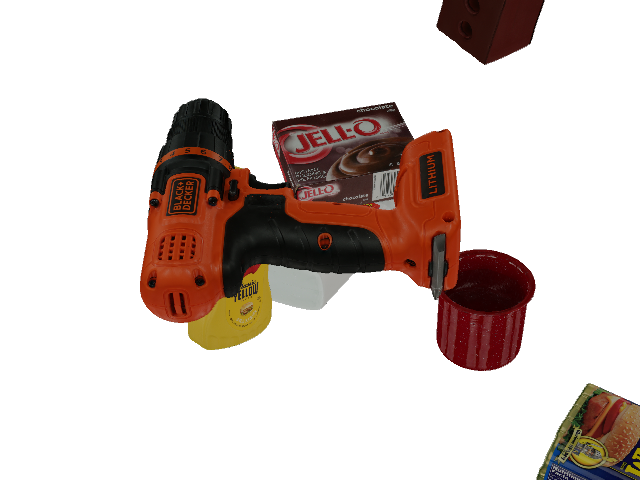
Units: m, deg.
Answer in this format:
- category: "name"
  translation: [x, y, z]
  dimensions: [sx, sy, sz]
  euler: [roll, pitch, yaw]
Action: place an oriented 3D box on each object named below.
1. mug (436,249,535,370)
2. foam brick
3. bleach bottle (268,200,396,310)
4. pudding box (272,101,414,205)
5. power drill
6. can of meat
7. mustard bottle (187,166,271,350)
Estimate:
- category: "mug"
  translation: [0.149, 0.061, 1.016]
  dimensions: [0.093, 0.081, 0.117]
  euler: [-9, 40, -10]
- category: "foam brick"
  translation: [0.123, -0.173, 0.747]
  dimensions: [0.051, 0.078, 0.053]
  euler: [-30, 60, -30]
- category: "bleach bottle"
  translation: [0.021, -0.010, 1.323]
  dimensions: [0.103, 0.068, 0.250]
  euler: [15, 36, 25]
- category: "pudding box"
  translation: [0.023, -0.070, 0.896]
  dimensions: [0.113, 0.039, 0.090]
  euler: [-9, 44, -11]
- category: "power drill"
  translation: [-0.012, -0.027, 0.653]
  dimensions: [0.187, 0.057, 0.184]
  euler: [-3, 44, 3]
- category: "can of meat"
  translation: [0.218, 0.161, 0.790]
  dimensions: [0.084, 0.057, 0.101]
  euler: [24, 40, 24]
- category: "mustard bottle"
  translation: [-0.092, 0.014, 1.105]
  dimensions: [0.096, 0.192, 0.058]
  euler: [-20, 35, -38]
